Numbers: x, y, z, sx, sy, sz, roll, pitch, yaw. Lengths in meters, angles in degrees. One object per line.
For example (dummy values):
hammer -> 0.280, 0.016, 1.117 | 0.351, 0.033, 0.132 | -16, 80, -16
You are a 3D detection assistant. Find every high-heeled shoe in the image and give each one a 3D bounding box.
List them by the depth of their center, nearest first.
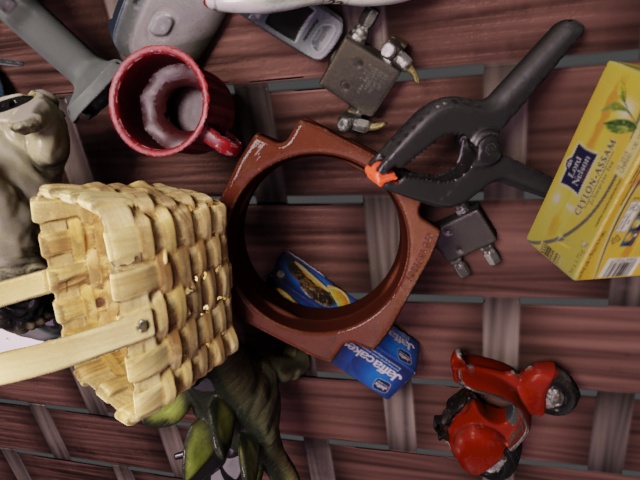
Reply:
high-heeled shoe -> -0.138, 0.353, 0.831 | 0.145, 0.086, 0.248 | -11, 137, -11

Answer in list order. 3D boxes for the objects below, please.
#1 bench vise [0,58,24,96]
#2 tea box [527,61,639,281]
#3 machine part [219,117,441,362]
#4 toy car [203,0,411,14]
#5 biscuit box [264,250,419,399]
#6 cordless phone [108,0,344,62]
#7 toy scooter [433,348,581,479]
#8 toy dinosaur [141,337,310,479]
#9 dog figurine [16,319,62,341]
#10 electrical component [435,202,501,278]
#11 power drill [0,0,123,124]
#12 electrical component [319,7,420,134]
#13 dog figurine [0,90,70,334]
bench vise -> -0.393, -0.126, 0.574 | 0.241, 0.129, 0.223 | -18, 87, 56
tea box -> 0.259, -0.053, 0.449 | 0.098, 0.068, 0.169 | 0, 122, -24
machine part -> -0.001, -0.002, 0.534 | 0.201, 0.087, 0.201 | 27, 99, -1
toy car -> 0.000, -0.223, 0.427 | 0.202, 0.056, 0.073 | -9, 121, -13
biscuit box -> 0.020, 0.100, 0.632 | 0.203, 0.059, 0.062 | 34, 122, -3
cordless phone -> -0.083, -0.202, 0.498 | 0.184, 0.089, 0.146 | 27, 123, -21
toy scooter -> 0.190, 0.192, 0.621 | 0.135, 0.075, 0.183 | 28, 119, 0
toy dinosaur -> -0.100, 0.185, 0.635 | 0.105, 0.198, 0.470 | -24, 106, 30
dog figurine -> -0.280, 0.060, 0.606 | 0.219, 0.108, 0.191 | 22, 122, -1
electrical component -> 0.146, -0.006, 0.558 | 0.063, 0.021, 0.094 | -27, 107, 28
power drill -> -0.269, -0.198, 0.469 | 0.207, 0.232, 0.086 | 38, 95, -16
electrical component -> 0.044, -0.149, 0.496 | 0.078, 0.045, 0.102 | 35, 122, -11
dog figurine -> -0.278, -0.027, 0.511 | 0.121, 0.172, 0.190 | 16, 136, 34
